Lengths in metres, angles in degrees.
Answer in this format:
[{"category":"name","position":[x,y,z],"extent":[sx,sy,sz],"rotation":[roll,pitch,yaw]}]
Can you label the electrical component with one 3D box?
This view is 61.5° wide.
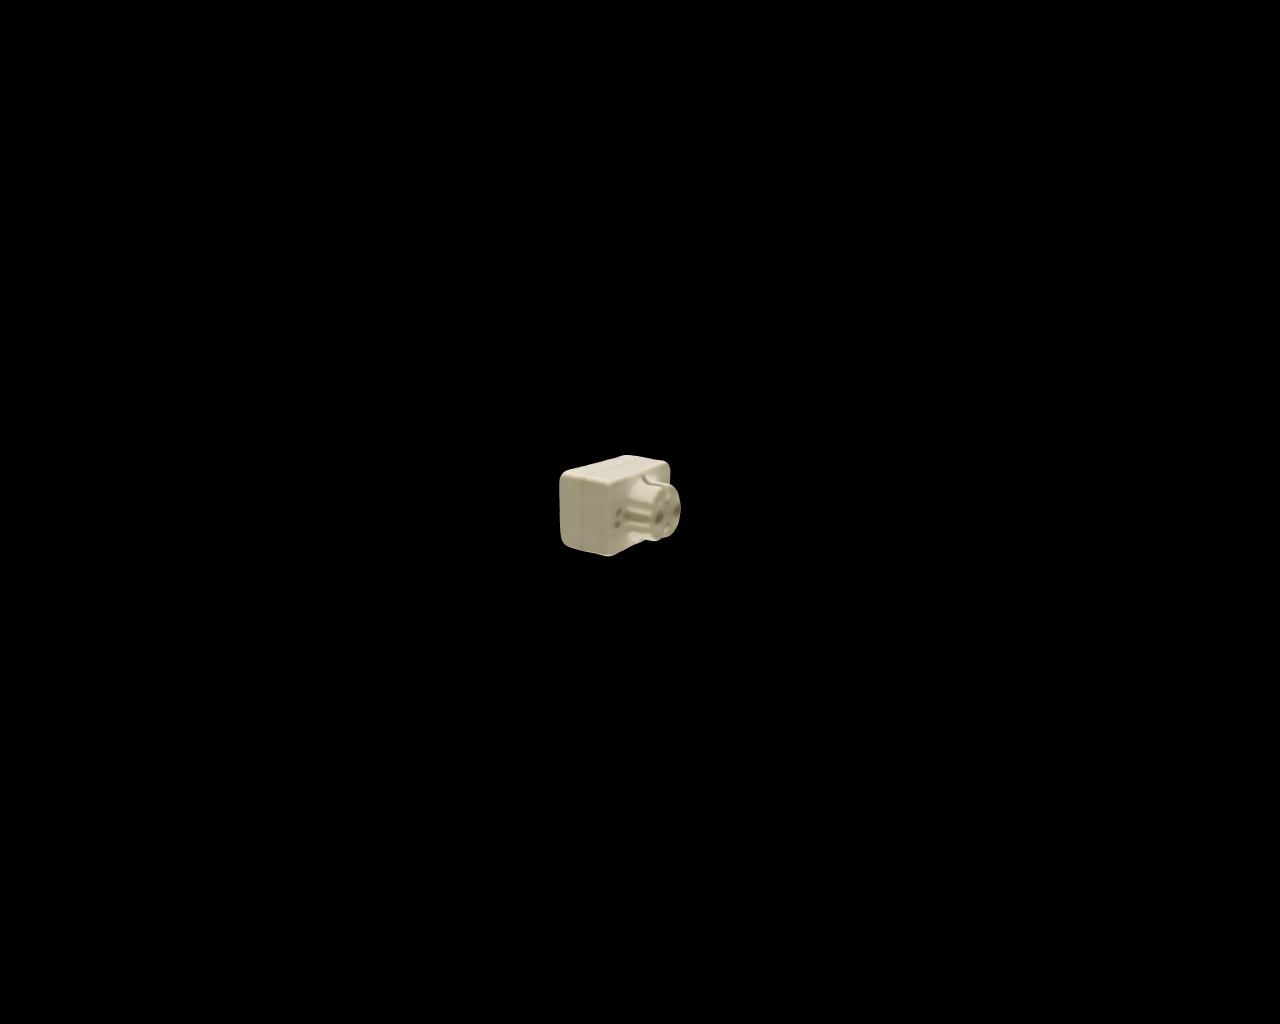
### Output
[{"category":"electrical component","position":[0.001,-0.003,0.650],"extent":[0.077,0.047,0.066],"rotation":[11,19,34]}]
